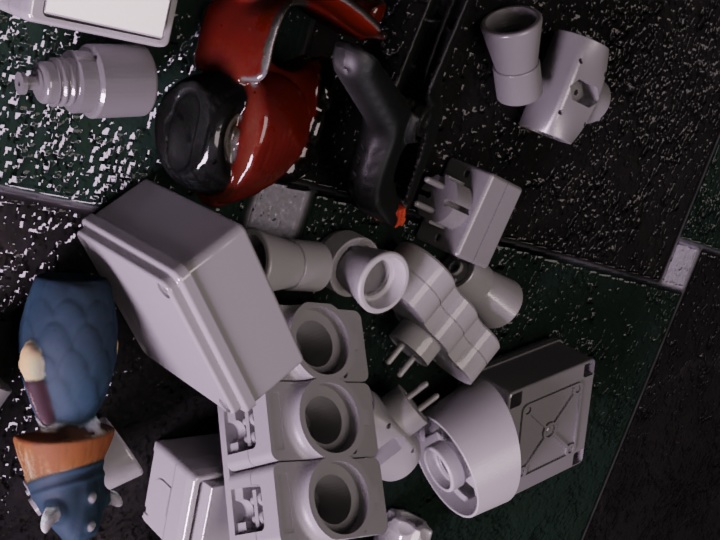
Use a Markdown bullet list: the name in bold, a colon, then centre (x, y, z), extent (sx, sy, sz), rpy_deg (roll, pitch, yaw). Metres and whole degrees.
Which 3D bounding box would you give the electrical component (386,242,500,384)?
- **electrical component**: centre (0.047, 0.047, 0.809), extent (0.073, 0.052, 0.138), rpy_deg (-50, 134, -11)

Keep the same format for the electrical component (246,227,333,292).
- **electrical component**: centre (-0.050, -0.004, 0.711), extent (0.065, 0.044, 0.044), rpy_deg (4, 107, -47)

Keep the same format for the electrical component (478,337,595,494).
- **electrical component**: centre (0.143, 0.126, 0.925), extent (0.109, 0.056, 0.108), rpy_deg (-16, 119, -35)

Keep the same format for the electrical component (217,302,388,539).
- **electrical component**: centre (-0.038, 0.102, 0.702), extent (0.089, 0.062, 0.150), rpy_deg (6, 70, -42)

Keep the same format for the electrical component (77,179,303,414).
- **electrical component**: centre (-0.099, 0.014, 0.629), extent (0.056, 0.109, 0.108), rpy_deg (-40, 130, -24)

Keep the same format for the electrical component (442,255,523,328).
- **electrical component**: centre (0.092, 0.012, 0.841), extent (0.065, 0.044, 0.044), rpy_deg (37, 84, -39)

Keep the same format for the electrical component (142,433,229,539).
- **electrical component**: centre (-0.089, 0.151, 0.733), extent (0.096, 0.061, 0.061), rpy_deg (-1, 110, -40)

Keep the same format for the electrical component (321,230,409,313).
- **electrical component**: centre (0.000, 0.000, 0.744), extent (0.045, 0.055, 0.045), rpy_deg (-18, 120, -34)

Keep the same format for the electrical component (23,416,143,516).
- **electrical component**: centre (-0.173, 0.127, 0.665), extent (0.065, 0.044, 0.044), rpy_deg (-35, 129, -18)

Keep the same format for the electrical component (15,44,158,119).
- **electrical component**: centre (-0.146, -0.102, 0.581), extent (0.078, 0.040, 0.040), rpy_deg (-10, 115, -38)

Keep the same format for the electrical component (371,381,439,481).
- **electrical component**: centre (0.025, 0.114, 0.818), extent (0.079, 0.043, 0.077), rpy_deg (-38, 132, 3)

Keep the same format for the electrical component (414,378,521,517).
- **electrical component**: centre (0.087, 0.144, 0.860), extent (0.064, 0.099, 0.099), rpy_deg (-24, 124, -23)

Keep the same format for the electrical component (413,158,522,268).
- **electrical component**: centre (0.068, -0.047, 0.787), extent (0.077, 0.047, 0.065), rpy_deg (20, 96, -44)

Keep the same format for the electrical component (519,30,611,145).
- **electrical component**: centre (0.168, -0.136, 0.834), extent (0.079, 0.043, 0.077), rpy_deg (14, 100, -44)

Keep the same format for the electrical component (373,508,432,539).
- **electrical component**: centre (0.030, 0.231, 0.886), extent (0.043, 0.043, 0.062), rpy_deg (20, 98, -44)

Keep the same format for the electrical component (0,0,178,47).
- **electrical component**: centre (-0.142, -0.154, 0.546), extent (0.096, 0.061, 0.061), rpy_deg (3, 107, -42)

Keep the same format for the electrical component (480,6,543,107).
- **electrical component**: centre (0.113, -0.153, 0.782), extent (0.044, 0.044, 0.065), rpy_deg (-35, 134, -24)
